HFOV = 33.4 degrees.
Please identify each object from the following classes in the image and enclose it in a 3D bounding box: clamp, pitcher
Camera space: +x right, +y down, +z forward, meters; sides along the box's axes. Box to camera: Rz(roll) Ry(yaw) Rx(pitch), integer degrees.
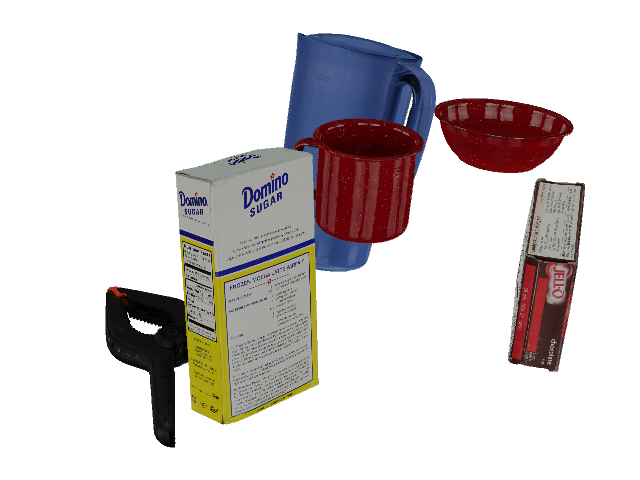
[{"bbox_3d":[-0.128,0.099,1.008,0.164,0.036,0.210,-20,40,-31],"label":"clamp"},{"bbox_3d":[0.028,-0.092,1.131,0.145,0.243,0.149,10,15,-5],"label":"pitcher"}]

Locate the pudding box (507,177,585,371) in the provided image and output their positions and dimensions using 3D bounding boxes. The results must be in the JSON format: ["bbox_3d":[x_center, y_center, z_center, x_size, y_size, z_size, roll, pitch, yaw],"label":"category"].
[{"bbox_3d":[0.158,0.021,0.743,0.039,0.090,0.113,9,33,9],"label":"pudding box"}]

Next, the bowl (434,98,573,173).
[{"bbox_3d":[0.210,-0.119,1.248,0.162,0.055,0.162,4,23,-2],"label":"bowl"}]

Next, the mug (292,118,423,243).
[{"bbox_3d":[0.026,-0.053,0.909,0.117,0.081,0.093,14,29,20],"label":"mug"}]

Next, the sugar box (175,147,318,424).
[{"bbox_3d":[-0.048,0.030,0.737,0.048,0.176,0.093,15,24,43],"label":"sugar box"}]
